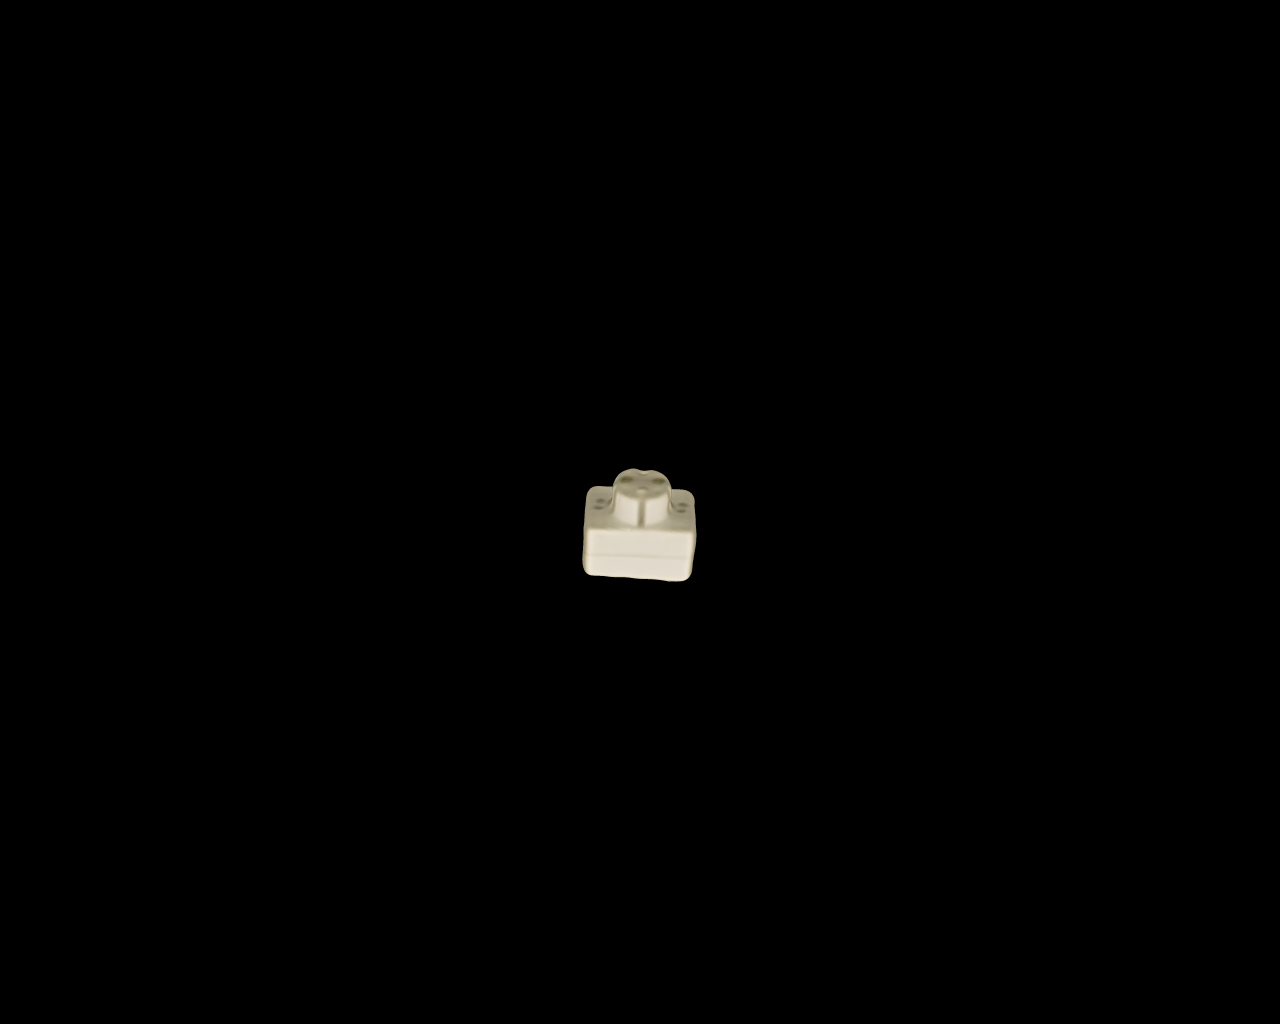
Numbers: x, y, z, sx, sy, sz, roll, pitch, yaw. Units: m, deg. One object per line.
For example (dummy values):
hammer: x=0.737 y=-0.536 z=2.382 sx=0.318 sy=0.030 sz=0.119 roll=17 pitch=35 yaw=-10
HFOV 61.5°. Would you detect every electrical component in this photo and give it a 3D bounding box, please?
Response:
electrical component: x=0.001 y=-0.003 z=0.650 sx=0.066 sy=0.076 sz=0.047 roll=3 pitch=35 yaw=-2
